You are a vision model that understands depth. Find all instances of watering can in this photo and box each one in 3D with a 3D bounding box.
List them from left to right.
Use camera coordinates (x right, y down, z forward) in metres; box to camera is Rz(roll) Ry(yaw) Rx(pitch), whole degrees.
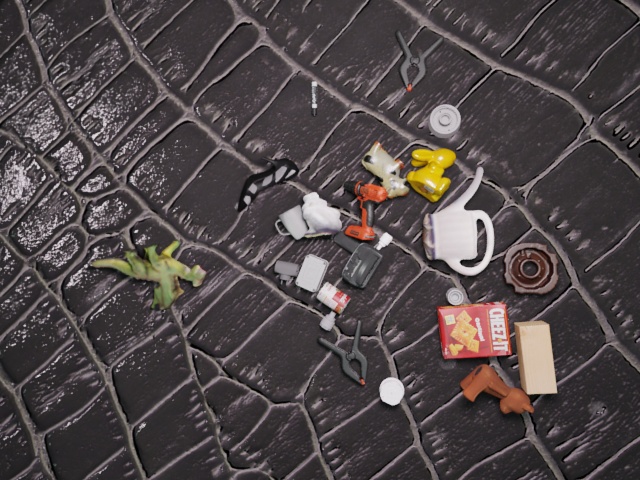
[{"bbox_3d":[0.443,-0.058,1.672,0.224,0.104,0.349,-3,86,10],"label":"watering can"}]

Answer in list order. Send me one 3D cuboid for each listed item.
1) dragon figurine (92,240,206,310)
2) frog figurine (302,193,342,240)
[{"bbox_3d":[-0.598,0.137,1.841,0.409,0.123,0.242,-14,93,10],"label":"dragon figurine"},{"bbox_3d":[0.005,-0.088,1.745,0.137,0.121,0.161,1,78,-23],"label":"frog figurine"}]
